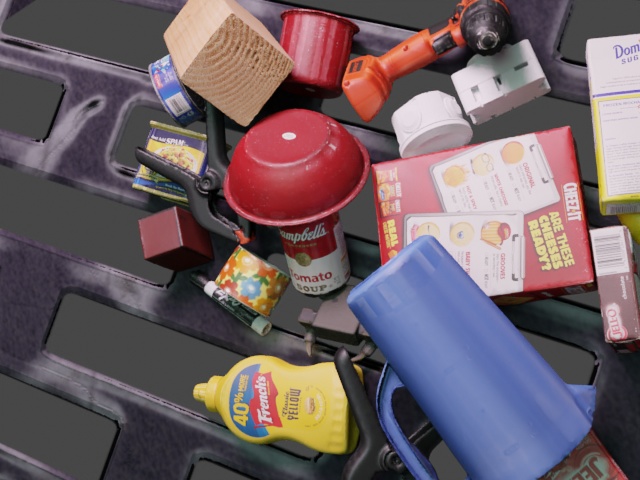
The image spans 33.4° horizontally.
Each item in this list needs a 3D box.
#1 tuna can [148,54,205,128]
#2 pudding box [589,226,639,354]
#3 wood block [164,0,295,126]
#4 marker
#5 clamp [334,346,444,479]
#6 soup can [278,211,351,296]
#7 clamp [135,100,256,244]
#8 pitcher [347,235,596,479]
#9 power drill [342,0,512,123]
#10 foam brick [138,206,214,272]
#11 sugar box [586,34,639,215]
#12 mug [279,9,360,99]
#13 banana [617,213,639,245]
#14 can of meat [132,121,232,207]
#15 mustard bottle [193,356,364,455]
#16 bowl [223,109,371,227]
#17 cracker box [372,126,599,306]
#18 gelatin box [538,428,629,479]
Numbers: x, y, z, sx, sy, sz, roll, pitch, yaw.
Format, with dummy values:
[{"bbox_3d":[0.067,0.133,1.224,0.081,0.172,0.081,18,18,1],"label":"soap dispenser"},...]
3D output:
[{"bbox_3d":[-0.168,-0.180,1.277,0.034,0.086,0.086,-26,70,12],"label":"tuna can"},{"bbox_3d":[0.292,0.050,1.040,0.039,0.090,0.113,-7,75,19],"label":"pudding box"},{"bbox_3d":[-0.107,-0.213,1.193,0.090,0.090,0.206,-50,25,10],"label":"wood block"},{"bbox_3d":[-0.106,0.070,1.233,0.121,0.020,0.020,34,92,25],"label":"marker"},{"bbox_3d":[0.086,0.219,1.098,0.164,0.036,0.210,6,92,-5],"label":"clamp"},{"bbox_3d":[-0.008,0.001,1.155,0.068,0.102,0.068,-9,34,6],"label":"soup can"},{"bbox_3d":[-0.134,-0.066,1.213,0.120,0.039,0.171,-25,87,22],"label":"clamp"},{"bbox_3d":[0.129,0.124,1.024,0.243,0.149,0.145,51,140,3],"label":"pitcher"},{"bbox_3d":[0.116,-0.197,1.133,0.188,0.184,0.057,-27,106,18],"label":"power drill"},{"bbox_3d":[-0.167,0.000,1.242,0.051,0.078,0.053,-19,70,18],"label":"foam brick"},{"bbox_3d":[0.317,-0.116,1.054,0.093,0.048,0.176,-4,70,12],"label":"sugar box"},{"bbox_3d":[-0.015,-0.211,1.228,0.117,0.093,0.081,6,85,51],"label":"mug"},{"bbox_3d":[0.326,-0.063,1.081,0.070,0.037,0.198,-15,72,9],"label":"banana"},{"bbox_3d":[-0.166,-0.087,1.272,0.102,0.057,0.084,16,86,24],"label":"can of meat"},{"bbox_3d":[-0.050,0.176,1.166,0.192,0.058,0.096,3,84,23],"label":"mustard bottle"},{"bbox_3d":[-0.030,-0.089,1.129,0.162,0.055,0.162,-7,45,7],"label":"bowl"},{"bbox_3d":[0.170,-0.013,1.113,0.214,0.072,0.164,-10,76,19],"label":"cracker box"},{"bbox_3d":[0.247,0.234,1.049,0.089,0.030,0.073,-38,67,10],"label":"gelatin box"}]
